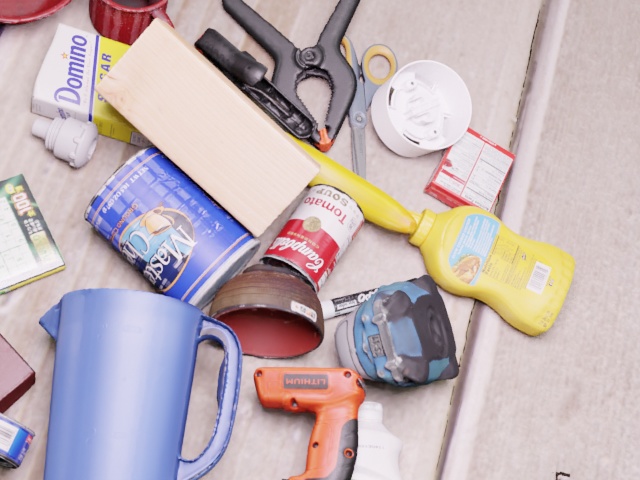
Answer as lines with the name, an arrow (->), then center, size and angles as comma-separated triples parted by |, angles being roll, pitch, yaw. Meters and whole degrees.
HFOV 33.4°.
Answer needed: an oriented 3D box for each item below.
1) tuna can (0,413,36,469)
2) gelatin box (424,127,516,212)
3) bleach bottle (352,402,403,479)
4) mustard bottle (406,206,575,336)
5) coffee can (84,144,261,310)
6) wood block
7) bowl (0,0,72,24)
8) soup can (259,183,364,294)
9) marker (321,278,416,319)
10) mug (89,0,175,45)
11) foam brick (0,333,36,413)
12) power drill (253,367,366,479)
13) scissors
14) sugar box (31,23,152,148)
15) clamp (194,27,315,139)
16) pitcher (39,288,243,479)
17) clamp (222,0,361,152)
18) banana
tuna can -> -0.296, 0.169, 0.934 | 0.086, 0.086, 0.033 | 24, 67, -5
gelatin box -> 0.166, -0.073, 1.180 | 0.073, 0.030, 0.089 | 30, 65, -4
bleach bottle -> 0.054, 0.278, 0.999 | 0.102, 0.068, 0.251 | 5, 67, -10
mustard bottle -> 0.169, 0.018, 1.130 | 0.191, 0.058, 0.096 | 28, 71, -4
coffee can -> -0.142, -0.008, 1.033 | 0.140, 0.103, 0.102 | 43, 65, 4
wood block -> -0.104, -0.107, 1.030 | 0.206, 0.090, 0.091 | 42, 95, -5
bowl -> -0.325, -0.284, 1.115 | 0.162, 0.055, 0.162 | 5, 69, -13
soup can -> -0.007, 0.001, 1.084 | 0.068, 0.069, 0.102 | 34, 64, 0
marker -> 0.053, 0.060, 1.105 | 0.121, 0.020, 0.020 | -13, 74, -19
mug -> -0.193, -0.250, 1.123 | 0.093, 0.082, 0.117 | -39, 83, -24
foam brick -> -0.302, 0.115, 0.970 | 0.078, 0.053, 0.051 | 47, 65, 5
power drill -> -0.028, 0.212, 0.971 | 0.184, 0.057, 0.187 | 0, 68, 5
scissors -> 0.058, -0.142, 1.185 | 0.096, 0.016, 0.202 | -11, 73, -18
sugar box -> -0.200, -0.152, 1.103 | 0.176, 0.048, 0.093 | 18, 67, -9
clamp -> -0.081, -0.177, 1.102 | 0.039, 0.120, 0.172 | -46, 61, -7
pitcher -> -0.169, 0.171, 0.944 | 0.144, 0.149, 0.243 | 21, 65, -43
clamp -> -0.003, -0.202, 1.167 | 0.164, 0.036, 0.210 | -17, 76, -2
banana -> 0.013, -0.062, 1.115 | 0.198, 0.069, 0.037 | 31, 99, 0
